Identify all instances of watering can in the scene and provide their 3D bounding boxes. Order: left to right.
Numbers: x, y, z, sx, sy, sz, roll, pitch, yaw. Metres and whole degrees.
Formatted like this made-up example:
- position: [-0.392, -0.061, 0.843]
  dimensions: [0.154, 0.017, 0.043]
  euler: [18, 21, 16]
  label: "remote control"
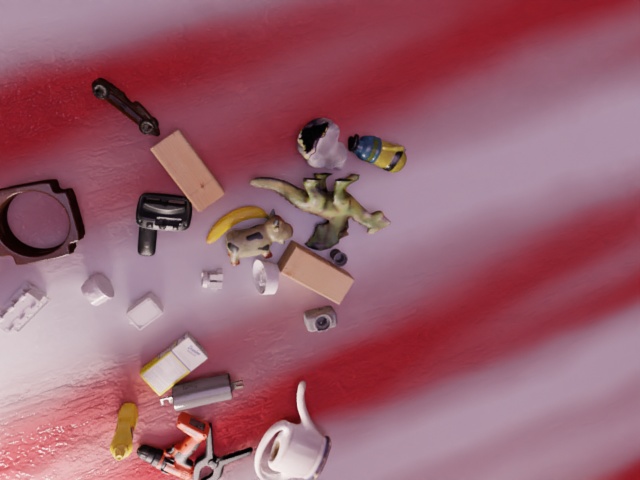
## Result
- position: [-0.060, 0.623, 1.616]
  dimensions: [0.223, 0.105, 0.346]
  euler: [28, 95, -18]
  label: "watering can"

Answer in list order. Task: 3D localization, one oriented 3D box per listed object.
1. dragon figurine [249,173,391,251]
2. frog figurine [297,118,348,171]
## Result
- position: [0.005, -0.075, 1.498]
  dimensions: [0.410, 0.124, 0.239]
  euler: [-1, 111, -6]
  label: "dragon figurine"
- position: [0.016, -0.269, 1.469]
  dimensions: [0.158, 0.123, 0.137]
  euler: [20, 89, -53]
  label: "frog figurine"
